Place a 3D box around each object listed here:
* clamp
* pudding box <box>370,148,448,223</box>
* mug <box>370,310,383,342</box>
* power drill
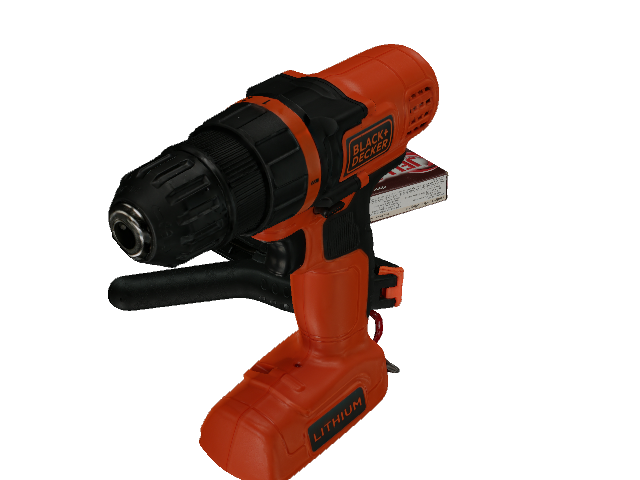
[{"bbox_3d":[-0.041,0.018,0.823,0.210,0.036,0.164,4,24,4],"label":"clamp"},{"bbox_3d":[0.064,-0.060,1.126,0.113,0.039,0.090,-19,31,-24],"label":"pudding box"},{"bbox_3d":[0.037,0.113,1.506,0.117,0.081,0.093,17,23,29],"label":"mug"},{"bbox_3d":[-0.016,0.019,0.478,0.057,0.188,0.184,28,40,30],"label":"power drill"}]
